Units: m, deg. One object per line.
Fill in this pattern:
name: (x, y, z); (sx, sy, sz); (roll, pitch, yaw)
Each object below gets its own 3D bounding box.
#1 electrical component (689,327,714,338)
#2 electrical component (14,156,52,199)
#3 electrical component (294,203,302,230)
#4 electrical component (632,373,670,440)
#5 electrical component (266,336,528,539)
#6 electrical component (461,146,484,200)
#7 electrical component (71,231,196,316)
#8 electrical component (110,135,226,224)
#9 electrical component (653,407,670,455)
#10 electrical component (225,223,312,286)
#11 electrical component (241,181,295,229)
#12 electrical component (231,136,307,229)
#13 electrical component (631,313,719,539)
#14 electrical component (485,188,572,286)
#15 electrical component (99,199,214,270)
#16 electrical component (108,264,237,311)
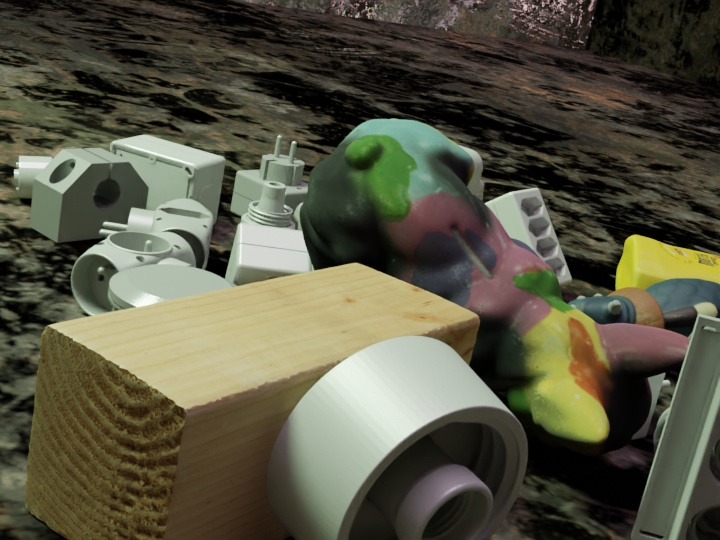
electrical component: (0.254, 0.061, 0.777); (0.062, 0.043, 0.043); (4, 20, -18)
electrical component: (-0.249, -0.075, 0.882); (0.065, 0.044, 0.044); (0, 21, -17)
electrical component: (-0.028, -0.032, 0.882); (0.043, 0.043, 0.081); (5, 19, -18)
electrical component: (0.164, 0.071, 0.683); (0.077, 0.047, 0.066); (-2, 22, -35)
electrical component: (0.022, 0.089, 0.454); (0.108, 0.108, 0.060); (-3, 29, -37)
electrical component: (0.070, -0.063, 0.952); (0.054, 0.095, 0.059); (24, 22, 32)
electrical component: (-0.131, 0.008, 0.697); (0.079, 0.044, 0.077); (19, 19, 22)
electrical component: (-0.166, -0.073, 0.890); (0.096, 0.061, 0.061); (17, 19, 17)
electrical component: (0.193, 0.098, 0.626); (0.043, 0.043, 0.062); (25, 23, 35)
electrical component: (-0.060, 0.022, 0.680); (0.047, 0.065, 0.076); (8, 47, -13)
electrical component: (-0.072, -0.037, 0.840); (0.043, 0.062, 0.043); (11, 18, -3)
electrical component: (-0.070, -0.078, 0.940); (0.066, 0.076, 0.047); (26, 23, 38)
electrical component: (0.191, 0.085, 0.538); (0.079, 0.121, 0.063); (15, 16, 9)
electrical component: (0.120, -0.015, 0.888); (0.076, 0.083, 0.047); (-23, -6, 38)
electrical component: (-0.149, -0.024, 0.784); (0.079, 0.043, 0.077); (9, 18, -8)
electrical component: (-0.109, 0.031, 0.631); (0.080, 0.051, 0.080); (10, 18, -3)
